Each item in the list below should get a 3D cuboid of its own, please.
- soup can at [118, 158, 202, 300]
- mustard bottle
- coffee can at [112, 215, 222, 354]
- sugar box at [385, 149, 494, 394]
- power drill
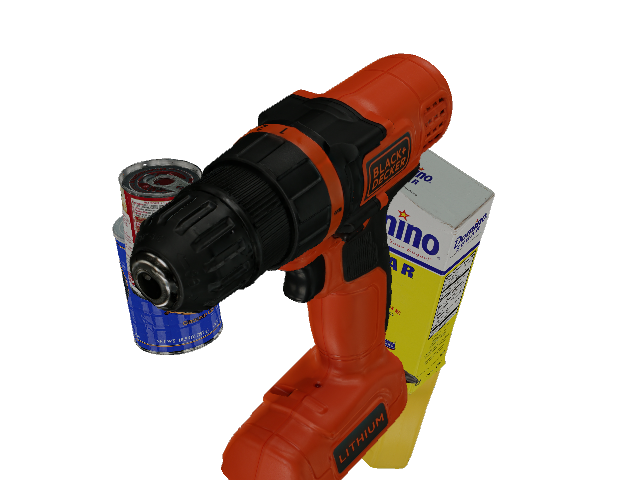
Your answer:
[{"bbox_3d":[-0.129,-0.008,0.887,0.068,0.102,0.068,0,28,0],"label":"soup can"},{"bbox_3d":[0.068,0.090,0.871,0.058,0.192,0.096,5,36,-12],"label":"mustard bottle"},{"bbox_3d":[-0.168,0.041,1.186,0.103,0.140,0.103,-5,25,2],"label":"coffee can"},{"bbox_3d":[0.047,0.015,0.684,0.093,0.176,0.048,36,58,24],"label":"sugar box"},{"bbox_3d":[-0.007,0.029,0.464,0.057,0.188,0.184,25,42,28],"label":"power drill"}]
